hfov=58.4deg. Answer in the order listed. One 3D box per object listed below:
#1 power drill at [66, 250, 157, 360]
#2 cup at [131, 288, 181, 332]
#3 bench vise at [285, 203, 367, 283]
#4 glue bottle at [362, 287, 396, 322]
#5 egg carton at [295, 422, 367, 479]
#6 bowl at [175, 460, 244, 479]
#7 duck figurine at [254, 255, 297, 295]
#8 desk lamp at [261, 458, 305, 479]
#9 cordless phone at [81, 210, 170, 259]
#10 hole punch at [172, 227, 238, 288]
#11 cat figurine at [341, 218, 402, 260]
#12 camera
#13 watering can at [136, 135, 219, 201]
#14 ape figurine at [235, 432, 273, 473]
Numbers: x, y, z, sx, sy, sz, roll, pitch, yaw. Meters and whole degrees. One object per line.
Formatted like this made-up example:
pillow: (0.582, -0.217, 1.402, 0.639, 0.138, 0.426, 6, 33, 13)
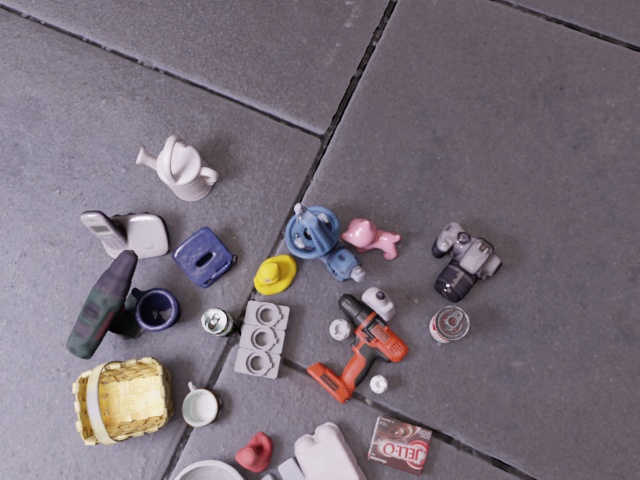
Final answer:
power drill: (-0.414, 0.137, 1.173, 0.075, 0.208, 0.230, 28, 80, 10)
cup: (-0.346, 0.147, 1.224, 0.117, 0.095, 0.092, 35, 81, 11)
bench vise: (0.016, -0.006, 1.174, 0.207, 0.220, 0.121, 24, 79, 9)
glue bottle: (0.121, 0.124, 1.159, 0.037, 0.173, 0.078, -45, 77, -7)
egg carton: (0.018, 0.449, 1.139, 0.107, 0.069, 0.150, -31, 76, -4)
bowl: (-0.212, 0.520, 1.134, 0.167, 0.075, 0.167, -1, 76, 4)
duck figurine: (-0.099, 0.069, 1.232, 0.104, 0.086, 0.077, -39, 77, -6)
desk lamp: (-0.048, 0.528, 1.050, 0.118, 0.213, 0.203, -36, 76, -5)
cordless phone: (-0.413, -0.022, 1.224, 0.147, 0.185, 0.094, -8, 76, 2)
hole punch: (-0.249, 0.038, 1.247, 0.109, 0.091, 0.101, -41, 77, -6)
cat figurine: (0.111, -0.010, 1.221, 0.127, 0.118, 0.067, 11, 77, 6)
camera: (0.291, 0.052, 1.203, 0.143, 0.101, 0.137, 38, 81, 12)
watering can: (-0.311, -0.160, 1.246, 0.173, 0.194, 0.101, -9, 76, 2)
ape figurine: (-0.133, 0.428, 1.143, 0.078, 0.092, 0.076, -12, 76, 1)
